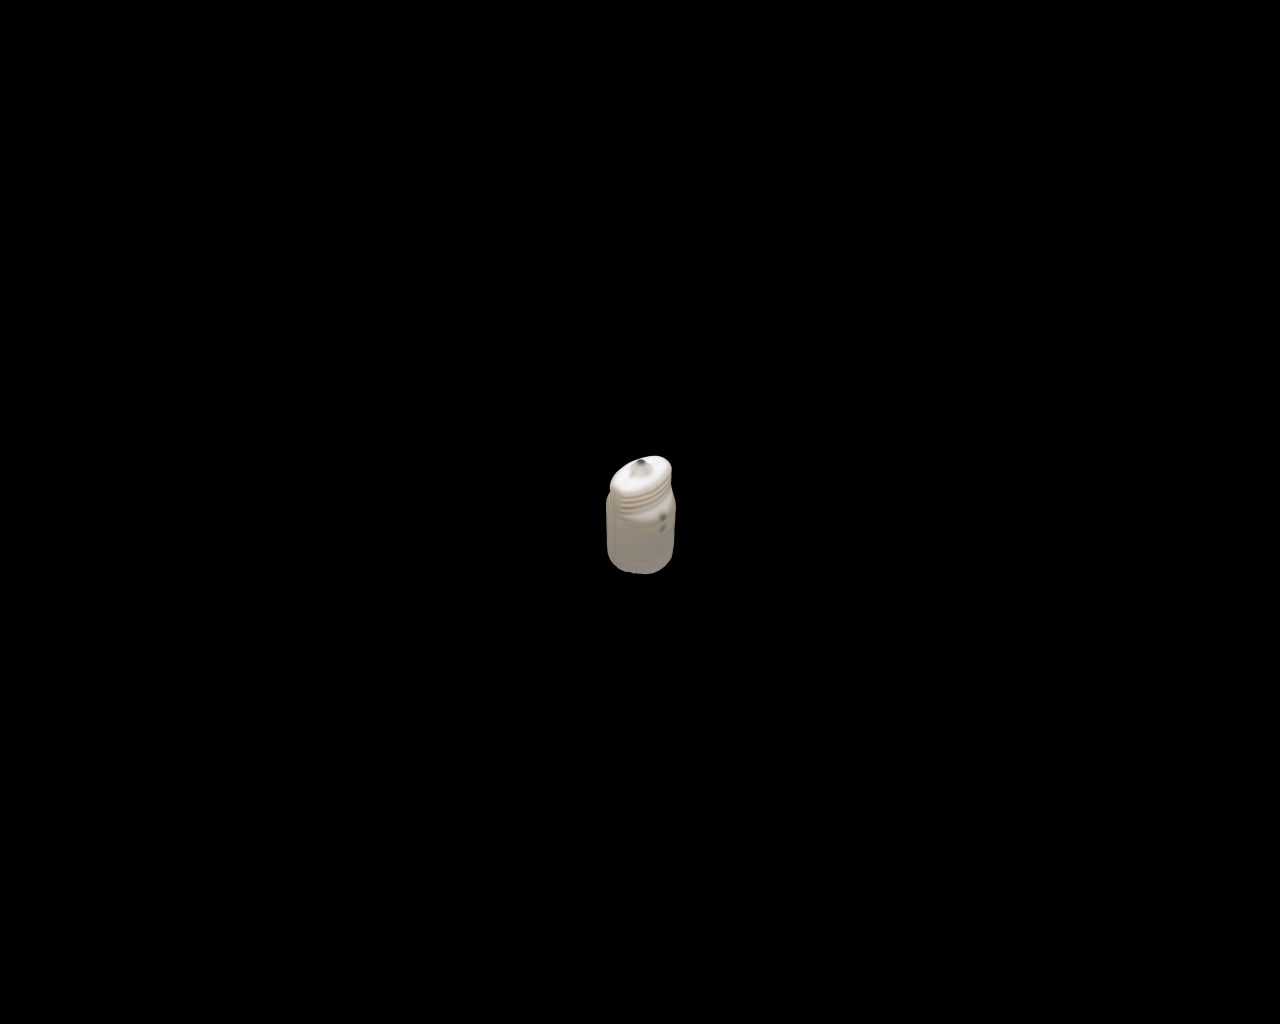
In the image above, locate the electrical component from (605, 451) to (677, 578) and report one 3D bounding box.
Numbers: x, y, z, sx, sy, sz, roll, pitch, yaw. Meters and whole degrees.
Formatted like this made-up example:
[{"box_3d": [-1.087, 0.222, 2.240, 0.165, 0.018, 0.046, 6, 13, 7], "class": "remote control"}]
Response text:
[{"box_3d": [0.001, -0.003, 0.650, 0.043, 0.043, 0.080, 0, -45, 0], "class": "electrical component"}]
